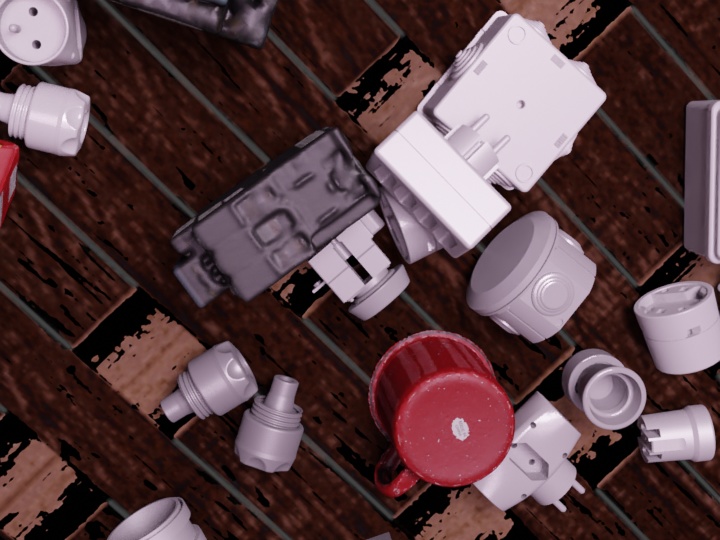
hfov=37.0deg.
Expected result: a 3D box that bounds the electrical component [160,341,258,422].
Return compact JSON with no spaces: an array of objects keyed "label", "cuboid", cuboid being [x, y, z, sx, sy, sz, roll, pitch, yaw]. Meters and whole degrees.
[{"label":"electrical component","cuboid":[-0.104,0.080,0.725,0.062,0.043,0.043,-31,103,1]}]

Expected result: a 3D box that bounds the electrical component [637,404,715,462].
[{"label":"electrical component","cuboid":[0.227,0.119,0.774,0.046,0.040,0.040,-6,101,1]}]

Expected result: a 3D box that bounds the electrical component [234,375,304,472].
[{"label":"electrical component","cuboid":[-0.059,0.103,0.735,0.043,0.043,0.062,16,97,-10]}]

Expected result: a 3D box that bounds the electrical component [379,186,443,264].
[{"label":"electrical component","cuboid":[0.044,-0.038,0.715,0.047,0.055,0.055,-23,103,-5]}]

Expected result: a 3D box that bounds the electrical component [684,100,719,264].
[{"label":"electrical component","cuboid":[0.283,-0.064,0.736,0.109,0.056,0.108,-4,101,-6]}]

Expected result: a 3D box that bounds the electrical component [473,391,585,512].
[{"label":"electrical component","cuboid":[0.126,0.140,0.764,0.079,0.043,0.077,44,93,-13]}]

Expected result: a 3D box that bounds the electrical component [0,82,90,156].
[{"label":"electrical component","cuboid":[-0.205,-0.098,0.679,0.062,0.043,0.043,13,99,-8]}]

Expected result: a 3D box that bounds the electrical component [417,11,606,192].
[{"label":"electrical component","cuboid":[0.101,-0.110,0.710,0.100,0.048,0.099,39,94,-12]}]

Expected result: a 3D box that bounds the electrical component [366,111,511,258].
[{"label":"electrical component","cuboid":[0.061,-0.064,0.667,0.076,0.047,0.083,-44,90,-10]}]

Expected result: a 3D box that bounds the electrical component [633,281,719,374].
[{"label":"electrical component","cuboid":[0.225,0.041,0.752,0.055,0.055,0.047,-22,106,-2]}]

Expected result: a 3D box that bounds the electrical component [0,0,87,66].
[{"label":"electrical component","cuboid":[-0.194,-0.163,0.650,0.043,0.077,0.079,-4,101,-6]}]

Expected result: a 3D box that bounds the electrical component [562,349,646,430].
[{"label":"electrical component","cuboid":[0.169,0.082,0.751,0.045,0.055,0.045,-1,101,-7]}]

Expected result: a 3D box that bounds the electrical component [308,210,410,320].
[{"label":"electrical component","cuboid":[0.000,0.000,0.721,0.066,0.048,0.055,-41,95,2]}]

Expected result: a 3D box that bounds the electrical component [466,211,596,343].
[{"label":"electrical component","cuboid":[0.113,0.005,0.719,0.051,0.080,0.080,37,95,-17]}]

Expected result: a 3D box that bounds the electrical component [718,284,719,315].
[{"label":"electrical component","cuboid":[0.276,0.037,0.762,0.043,0.043,0.081,-19,102,-3]}]
